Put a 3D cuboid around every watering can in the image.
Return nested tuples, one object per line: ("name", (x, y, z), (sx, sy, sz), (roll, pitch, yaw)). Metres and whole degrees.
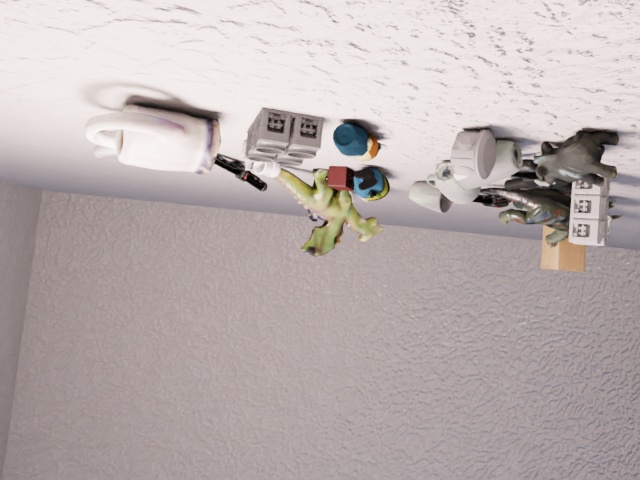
("watering can", (-0.308, -0.178, 0.942), (0.224, 0.104, 0.347), (6, 178, -25))

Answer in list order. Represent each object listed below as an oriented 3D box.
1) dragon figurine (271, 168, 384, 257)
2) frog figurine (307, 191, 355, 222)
("dragon figurine", (0.004, -0.072, 1.439), (0.410, 0.242, 0.122), (5, -178, -27))
("frog figurine", (0.035, -0.141, 1.794), (0.158, 0.125, 0.136), (-35, 150, 22))
